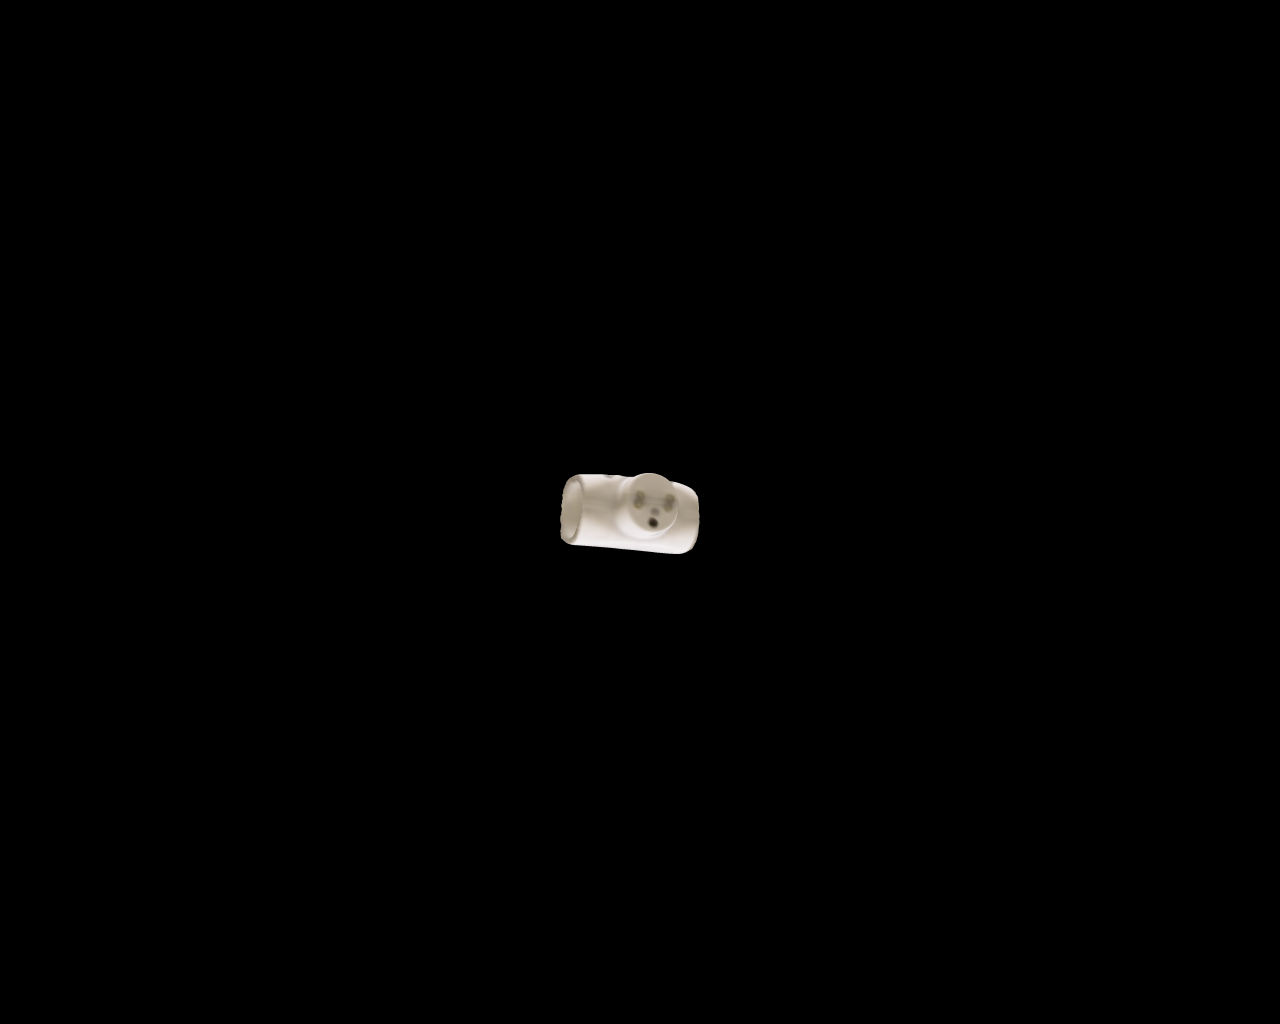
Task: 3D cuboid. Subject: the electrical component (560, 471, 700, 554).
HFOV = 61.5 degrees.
[{"bbox_3d":[0.001,-0.003,0.650,0.077,0.044,0.079,6,-15,-22],"label":"electrical component"}]
